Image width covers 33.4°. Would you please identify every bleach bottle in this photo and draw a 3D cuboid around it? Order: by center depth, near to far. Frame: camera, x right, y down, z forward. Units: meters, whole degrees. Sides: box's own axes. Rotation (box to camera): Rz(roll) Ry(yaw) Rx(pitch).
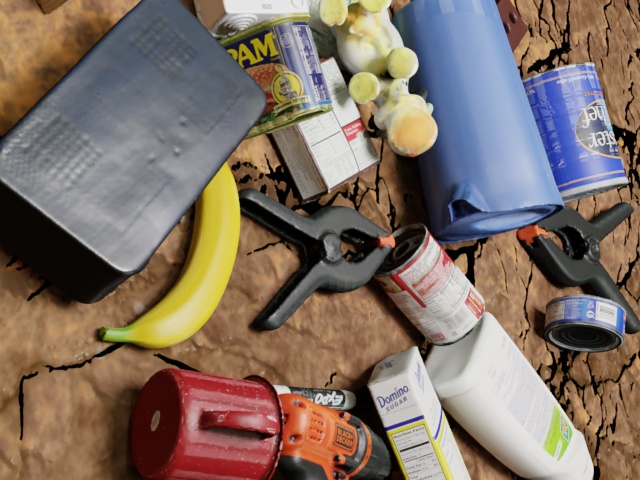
[{"bbox_3d":[0.201,0.188,1.060,0.250,0.068,0.102,50,49,-24],"label":"bleach bottle"}]

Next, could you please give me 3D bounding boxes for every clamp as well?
[{"bbox_3d":[-0.006,0.001,0.937,0.171,0.039,0.120,-19,97,-44],"label":"clamp"},{"bbox_3d":[0.308,0.024,1.234,0.209,0.036,0.164,8,71,-40],"label":"clamp"}]

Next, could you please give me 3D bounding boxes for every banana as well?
[{"bbox_3d":[-0.099,0.015,0.842,0.069,0.037,0.197,43,51,-25],"label":"banana"}]

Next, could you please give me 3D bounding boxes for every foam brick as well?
[{"bbox_3d":[0.188,-0.228,1.191,0.053,0.051,0.078,52,47,-20],"label":"foam brick"}]

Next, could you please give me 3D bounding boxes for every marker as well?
[{"bbox_3d":[0.003,0.136,0.915,0.120,0.020,0.020,10,70,-42],"label":"marker"}]

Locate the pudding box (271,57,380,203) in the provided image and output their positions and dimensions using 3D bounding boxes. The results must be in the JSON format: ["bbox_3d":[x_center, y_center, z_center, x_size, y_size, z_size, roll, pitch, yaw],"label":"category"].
[{"bbox_3d":[-0.002,-0.102,0.975,0.089,0.039,0.113,-32,98,-46],"label":"pudding box"}]

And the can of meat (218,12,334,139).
[{"bbox_3d":[-0.046,-0.134,0.898,0.057,0.102,0.084,-22,95,-61],"label":"can of meat"}]

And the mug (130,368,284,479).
[{"bbox_3d":[-0.078,0.137,0.770,0.081,0.117,0.093,15,71,-35],"label":"mug"}]

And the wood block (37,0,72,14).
[{"bbox_3d":[-0.151,-0.274,0.850,0.091,0.090,0.205,58,46,-15],"label":"wood block"}]

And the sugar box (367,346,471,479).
[{"bbox_3d":[0.096,0.190,0.945,0.176,0.048,0.093,66,12,-2],"label":"sugar box"}]

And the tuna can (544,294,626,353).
[{"bbox_3d":[0.287,0.092,1.157,0.086,0.086,0.033,30,59,-34],"label":"tuna can"}]

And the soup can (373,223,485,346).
[{"bbox_3d":[0.101,0.043,1.006,0.102,0.069,0.068,48,49,-22],"label":"soup can"}]

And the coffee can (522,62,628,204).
[{"bbox_3d":[0.278,-0.117,1.205,0.102,0.103,0.140,-9,83,-45],"label":"coffee can"}]

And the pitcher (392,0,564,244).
[{"bbox_3d":[0.155,-0.124,1.079,0.145,0.149,0.243,-10,79,-11],"label":"pitcher"}]

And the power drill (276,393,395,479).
[{"bbox_3d":[0.002,0.227,0.843,0.184,0.057,0.187,35,55,-52],"label":"power drill"}]
